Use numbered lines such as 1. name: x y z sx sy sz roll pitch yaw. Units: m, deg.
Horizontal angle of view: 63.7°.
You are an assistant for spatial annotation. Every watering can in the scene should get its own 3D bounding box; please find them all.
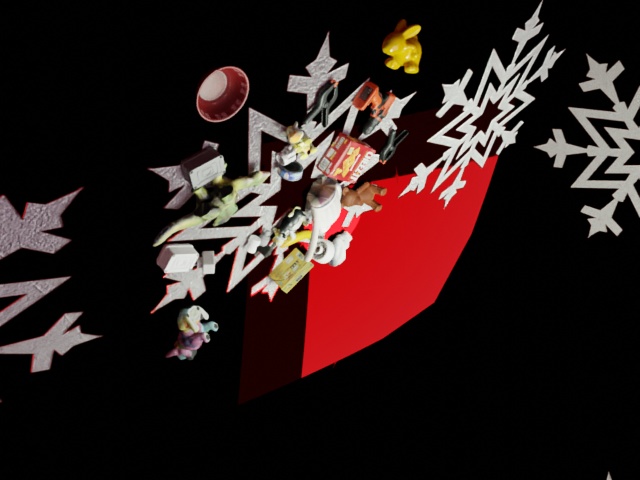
1. watering can: 0.006 -0.101 1.999 0.219 0.104 0.355 74 36 -53

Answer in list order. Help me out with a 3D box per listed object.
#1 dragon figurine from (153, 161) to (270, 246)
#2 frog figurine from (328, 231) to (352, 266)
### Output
1. dragon figurine: -0.325 -0.098 1.616 0.412 0.123 0.239 -42 160 -7
2. frog figurine: 0.088 0.042 2.369 0.160 0.125 0.134 -28 129 -11
